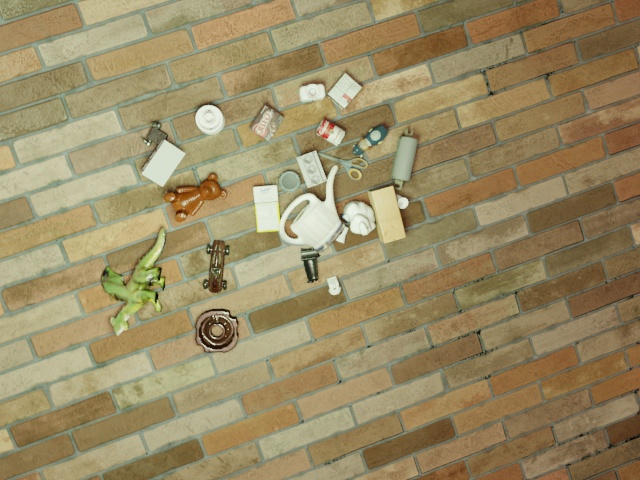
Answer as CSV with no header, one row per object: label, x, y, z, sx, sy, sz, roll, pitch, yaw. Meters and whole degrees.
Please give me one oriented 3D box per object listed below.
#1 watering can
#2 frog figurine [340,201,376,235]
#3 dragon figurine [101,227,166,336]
watering can,0.006,-0.098,1.947,0.222,0.105,0.346,42,98,-16
frog figurine,0.154,-0.084,1.955,0.123,0.160,0.137,-40,98,-2
dragon figurine,-0.701,0.150,1.920,0.243,0.121,0.412,4,85,2
